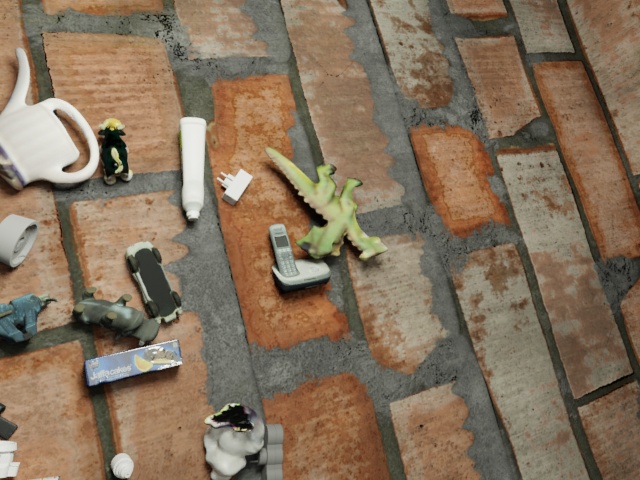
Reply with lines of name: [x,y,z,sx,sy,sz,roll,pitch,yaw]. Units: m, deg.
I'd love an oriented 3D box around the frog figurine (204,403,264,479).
frog figurine: [-0.195,0.462,1.170,0.137,0.157,0.124,1,19,-4]

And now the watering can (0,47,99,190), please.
watering can: [-0.667,-0.261,1.174,0.227,0.347,0.102,-37,1,-28]

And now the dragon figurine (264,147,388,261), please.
dragon figurine: [0.004,-0.069,1.374,0.408,0.248,0.120,24,-33,-16]
